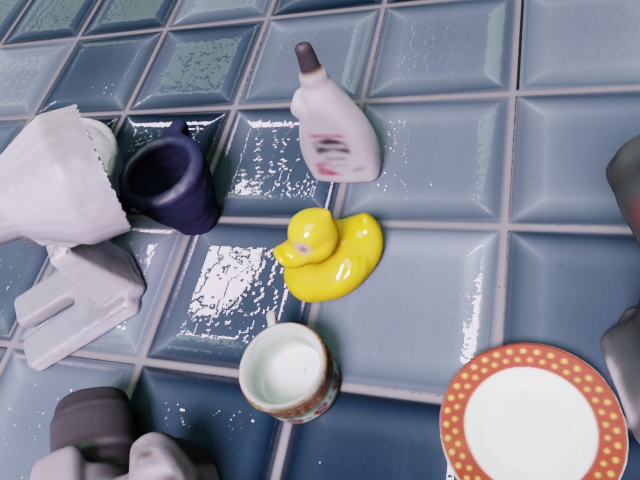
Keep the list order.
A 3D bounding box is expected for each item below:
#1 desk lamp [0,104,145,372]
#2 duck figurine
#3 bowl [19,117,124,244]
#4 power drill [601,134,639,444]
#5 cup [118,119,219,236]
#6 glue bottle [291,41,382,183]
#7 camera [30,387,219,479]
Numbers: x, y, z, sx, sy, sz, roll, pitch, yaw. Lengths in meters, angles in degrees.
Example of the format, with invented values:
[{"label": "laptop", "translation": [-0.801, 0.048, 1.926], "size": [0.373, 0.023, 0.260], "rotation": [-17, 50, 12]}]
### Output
[{"label": "desk lamp", "translation": [-0.250, 0.002, 0.529], "size": [0.203, 0.214, 0.117], "rotation": [-33, 54, -4]}, {"label": "duck figurine", "translation": [0.005, 0.002, 0.522], "size": [0.104, 0.086, 0.077], "rotation": [-32, 54, -2]}, {"label": "bowl", "translation": [-0.292, -0.057, 0.666], "size": [0.167, 0.075, 0.167], "rotation": [-9, 57, 13]}, {"label": "power drill", "translation": [0.229, 0.057, 0.336], "size": [0.075, 0.209, 0.229], "rotation": [-14, 56, 10]}, {"label": "cup", "translation": [-0.145, -0.059, 0.606], "size": [0.091, 0.095, 0.118], "rotation": [-4, 58, 17]}, {"label": "glue bottle", "translation": [0.007, -0.118, 0.543], "size": [0.078, 0.173, 0.037], "rotation": [-1, 59, 18]}, {"label": "camera", "translation": [-0.169, 0.182, 0.458], "size": [0.143, 0.101, 0.136], "rotation": [-24, 54, 3]}]
